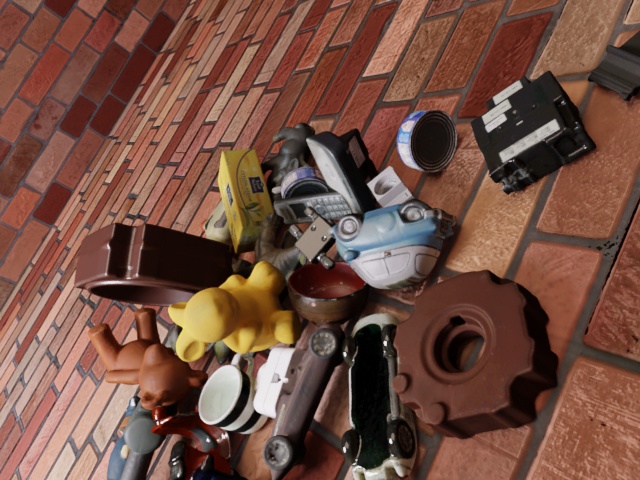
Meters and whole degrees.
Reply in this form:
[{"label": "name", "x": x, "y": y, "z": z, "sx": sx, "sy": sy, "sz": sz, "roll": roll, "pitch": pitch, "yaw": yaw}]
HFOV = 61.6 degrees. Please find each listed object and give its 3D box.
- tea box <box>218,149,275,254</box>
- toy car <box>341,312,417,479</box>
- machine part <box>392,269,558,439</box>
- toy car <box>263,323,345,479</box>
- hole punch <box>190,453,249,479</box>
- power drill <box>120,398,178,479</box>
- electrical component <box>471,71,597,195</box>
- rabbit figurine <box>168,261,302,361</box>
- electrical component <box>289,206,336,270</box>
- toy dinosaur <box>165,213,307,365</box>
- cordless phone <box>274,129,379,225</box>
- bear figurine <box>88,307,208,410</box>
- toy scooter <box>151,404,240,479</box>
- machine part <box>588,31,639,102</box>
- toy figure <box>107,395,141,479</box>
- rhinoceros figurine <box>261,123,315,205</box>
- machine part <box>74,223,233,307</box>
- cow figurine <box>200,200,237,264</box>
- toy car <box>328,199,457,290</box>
[{"label": "tea box", "x": -0.137, "y": -0.072, "z": 0.991, "sx": 0.098, "sy": 0.068, "sz": 0.170, "roll": 114, "pitch": 144, "yaw": -56}, {"label": "toy car", "x": 0.068, "y": 0.178, "z": 0.623, "sx": 0.073, "sy": 0.056, "sz": 0.202, "roll": -24, "pitch": 46, "yaw": 29}, {"label": "machine part", "x": 0.156, "y": 0.116, "z": 0.566, "sx": 0.179, "sy": 0.056, "sz": 0.179, "roll": -31, "pitch": 41, "yaw": 30}, {"label": "toy car", "x": -0.021, "y": 0.200, "z": 0.677, "sx": 0.053, "sy": 0.089, "sz": 0.202, "roll": 22, "pitch": 77, "yaw": 13}, {"label": "hole punch", "x": -0.114, "y": 0.352, "z": 0.656, "sx": 0.092, "sy": 0.115, "sz": 0.142, "roll": 8, "pitch": 69, "yaw": 44}, {"label": "power drill", "x": -0.285, "y": 0.347, "z": 0.869, "sx": 0.232, "sy": 0.086, "sz": 0.207, "roll": 139, "pitch": 154, "yaw": -74}, {"label": "electrical component", "x": 0.252, "y": -0.136, "z": 0.654, "sx": 0.115, "sy": 0.058, "sz": 0.134, "roll": -30, "pitch": 42, "yaw": 30}, {"label": "rabbit figurine", "x": -0.127, "y": 0.096, "z": 0.720, "sx": 0.162, "sy": 0.173, "sz": 0.122, "roll": -16, "pitch": 79, "yaw": 15}, {"label": "electrical component", "x": -0.002, "y": -0.002, "z": 0.764, "sx": 0.063, "sy": 0.021, "sz": 0.094, "roll": -49, "pitch": 60, "yaw": 8}, {"label": "toy dinosaur", "x": -0.148, "y": 0.101, "z": 0.911, "sx": 0.471, "sy": 0.105, "sz": 0.199, "roll": -34, "pitch": 43, "yaw": 36}, {"label": "cordless phone", "x": -0.009, "y": -0.090, "z": 0.841, "sx": 0.184, "sy": 0.146, "sz": 0.089, "roll": -9, "pitch": 36, "yaw": 32}, {"label": "bear figurine", "x": -0.272, "y": 0.187, "z": 0.849, "sx": 0.196, "sy": 0.120, "sz": 0.131, "roll": -5, "pitch": 103, "yaw": 54}, {"label": "toy scooter", "x": -0.179, "y": 0.296, "z": 0.756, "sx": 0.075, "sy": 0.135, "sz": 0.184, "roll": -39, "pitch": 39, "yaw": 21}, {"label": "machine part", "x": 0.372, "y": -0.221, "z": 0.596, "sx": 0.139, "sy": 0.039, "sz": 0.084, "roll": -46, "pitch": 30, "yaw": 17}, {"label": "toy figure", "x": -0.341, "y": 0.359, "z": 0.970, "sx": 0.064, "sy": 0.057, "sz": 0.154, "roll": -29, "pitch": 40, "yaw": 36}, {"label": "rhinoceros figurine", "x": -0.055, "y": -0.134, "z": 1.023, "sx": 0.112, "sy": 0.073, "sz": 0.190, "roll": -6, "pitch": 56, "yaw": 36}, {"label": "machine part", "x": -0.254, "y": 0.047, "z": 0.825, "sx": 0.201, "sy": 0.201, "sz": 0.087, "roll": -17, "pitch": 64, "yaw": 45}, {"label": "cow figurine", "x": -0.189, "y": -0.019, "z": 1.079, "sx": 0.195, "sy": 0.085, "sz": 0.127, "roll": -59, "pitch": 28, "yaw": -5}, {"label": "toy car", "x": 0.097, "y": 0.013, "z": 0.697, "sx": 0.162, "sy": 0.109, "sz": 0.103, "roll": -12, "pitch": 75, "yaw": 31}]
